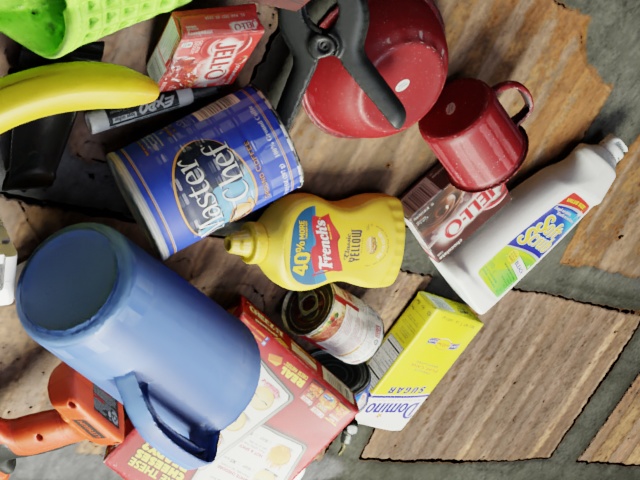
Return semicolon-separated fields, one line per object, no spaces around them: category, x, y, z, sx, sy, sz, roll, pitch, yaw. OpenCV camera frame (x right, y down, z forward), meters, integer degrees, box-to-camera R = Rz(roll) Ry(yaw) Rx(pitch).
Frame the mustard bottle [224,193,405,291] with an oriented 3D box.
mustard bottle;-0.007;0.001;1.063;0.191;0.058;0.096;-1;103;-32

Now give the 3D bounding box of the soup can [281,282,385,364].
soup can;0.015;0.087;1.144;0.068;0.069;0.102;-48;136;8

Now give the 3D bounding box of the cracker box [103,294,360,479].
cracker box;-0.092;0.189;1.106;0.164;0.072;0.214;41;98;-13

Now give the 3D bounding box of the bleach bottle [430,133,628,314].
bleach bottle;0.245;-0.032;1.209;0.251;0.068;0.102;-42;137;-1

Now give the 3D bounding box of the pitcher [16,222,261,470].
pitcher;-0.153;0.090;0.929;0.145;0.149;0.242;-57;149;-11

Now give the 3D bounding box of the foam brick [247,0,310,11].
foam brick;-0.037;-0.223;0.852;0.078;0.051;0.053;2;154;-45

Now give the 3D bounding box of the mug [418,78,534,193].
mug;0.160;-0.114;1.064;0.117;0.093;0.081;-35;132;10

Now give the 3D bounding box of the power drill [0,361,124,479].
power drill;-0.288;0.164;0.968;0.188;0.057;0.184;-18;146;11

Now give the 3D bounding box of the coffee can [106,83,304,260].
coffee can;-0.099;-0.059;0.925;0.140;0.103;0.103;-29;135;-12

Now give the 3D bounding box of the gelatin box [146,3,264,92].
gelatin box;-0.095;-0.156;0.874;0.073;0.030;0.089;-11;164;-28

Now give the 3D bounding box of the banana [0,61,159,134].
banana;-0.221;-0.099;0.815;0.197;0.037;0.069;-26;145;-11

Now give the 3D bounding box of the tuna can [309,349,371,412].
tuna can;0.014;0.159;1.186;0.086;0.086;0.034;-14;129;-25

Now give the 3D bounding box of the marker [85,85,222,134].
marker;-0.140;-0.116;0.912;0.121;0.020;0.020;-20;133;-20

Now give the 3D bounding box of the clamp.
clamp;0.016;-0.166;0.924;0.120;0.039;0.171;1;114;1

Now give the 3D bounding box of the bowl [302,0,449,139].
bowl;0.063;-0.153;0.994;0.161;0.055;0.162;-18;132;-22

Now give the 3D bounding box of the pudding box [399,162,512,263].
pudding box;0.144;-0.042;1.148;0.113;0.039;0.090;-40;136;-1

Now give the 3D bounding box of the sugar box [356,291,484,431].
sugar box;0.107;0.147;1.269;0.093;0.048;0.176;19;111;-42
